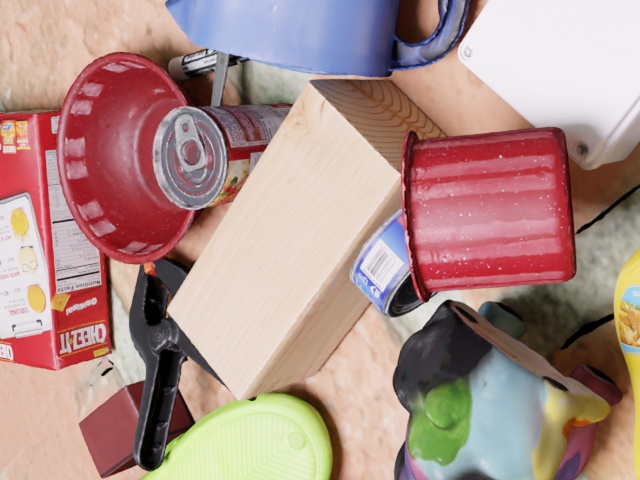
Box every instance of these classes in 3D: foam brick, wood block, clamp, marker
[{"bbox_3d":[-0.152,0.153,0.881,0.078,0.052,0.051,-39,73,35],"label":"foam brick"},{"bbox_3d":[-0.004,0.001,0.714,0.091,0.090,0.206,48,123,22],"label":"wood block"},{"bbox_3d":[-0.115,0.087,0.812,0.120,0.039,0.171,-40,47,14],"label":"clamp"},{"bbox_3d":[-0.064,-0.137,0.784,0.121,0.020,0.020,-8,92,39],"label":"marker"}]

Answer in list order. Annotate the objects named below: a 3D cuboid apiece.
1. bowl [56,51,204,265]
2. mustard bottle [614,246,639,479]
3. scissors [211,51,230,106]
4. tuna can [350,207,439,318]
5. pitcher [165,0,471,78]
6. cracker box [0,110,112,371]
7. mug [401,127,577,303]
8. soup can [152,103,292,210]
[{"bbox_3d":[-0.132,-0.064,0.827,0.162,0.055,0.162,7,102,38],"label":"bowl"},{"bbox_3d":[0.206,0.054,0.572,0.096,0.058,0.191,-7,93,54],"label":"mustard bottle"},{"bbox_3d":[-0.075,-0.188,0.772,0.096,0.016,0.202,31,108,37],"label":"scissors"},{"bbox_3d":[0.062,0.008,0.664,0.034,0.085,0.086,48,123,21],"label":"tuna can"},{"bbox_3d":[0.011,-0.223,0.651,0.145,0.148,0.243,27,111,49],"label":"pitcher"},{"bbox_3d":[-0.263,-0.005,0.932,0.164,0.071,0.214,4,101,39],"label":"cracker box"},{"bbox_3d":[0.094,-0.016,0.574,0.081,0.117,0.093,-5,90,14],"label":"mug"},{"bbox_3d":[-0.055,-0.060,0.735,0.069,0.102,0.068,7,102,38],"label":"soup can"}]
